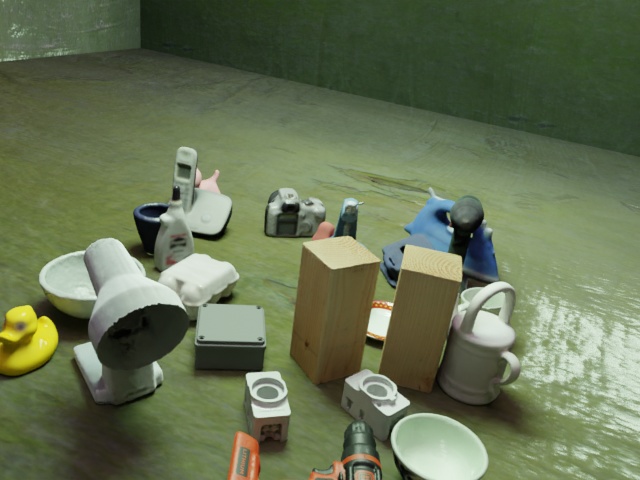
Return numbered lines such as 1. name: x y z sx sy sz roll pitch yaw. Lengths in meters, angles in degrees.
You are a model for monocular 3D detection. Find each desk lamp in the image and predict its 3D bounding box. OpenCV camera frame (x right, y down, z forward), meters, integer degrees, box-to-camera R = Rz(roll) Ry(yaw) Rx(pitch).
1. desk lamp: -0.270 0.118 0.780 0.118 0.213 0.202 -12 32 -36

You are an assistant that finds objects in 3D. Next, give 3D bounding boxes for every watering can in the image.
1. watering can: 0.246 0.148 0.897 0.172 0.194 0.101 27 31 33

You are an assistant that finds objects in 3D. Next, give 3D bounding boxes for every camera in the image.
1. camera: -0.067 -0.079 1.380 0.143 0.101 0.136 0 27 -16

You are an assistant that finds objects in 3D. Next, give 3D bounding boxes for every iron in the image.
1. iron: 0.322 -0.016 1.321 0.119 0.141 0.257 -14 33 -38

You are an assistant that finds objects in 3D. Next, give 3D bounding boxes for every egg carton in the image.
1. egg carton: -0.222 0.081 1.038 0.107 0.069 0.150 17 27 19

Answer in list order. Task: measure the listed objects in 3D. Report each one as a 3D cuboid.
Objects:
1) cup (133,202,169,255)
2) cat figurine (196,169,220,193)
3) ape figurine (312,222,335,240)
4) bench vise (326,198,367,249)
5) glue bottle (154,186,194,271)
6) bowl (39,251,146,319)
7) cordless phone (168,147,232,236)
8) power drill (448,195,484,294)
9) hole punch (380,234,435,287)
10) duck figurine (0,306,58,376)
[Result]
1. cup: -0.331 -0.024 1.193 0.091 0.095 0.118 19 28 22
2. cat figurine: -0.306 -0.145 1.426 0.128 0.118 0.067 -11 31 -34
3. ape figurine: 0.011 0.004 1.242 0.076 0.092 0.077 -10 31 -34
4. bench vise: 0.034 0.005 1.099 0.122 0.220 0.207 0 27 -16
5. glue bottle: -0.283 -0.024 1.119 0.078 0.173 0.037 -15 34 -40
6. bowl: -0.384 0.086 0.974 0.167 0.075 0.167 7 26 -3
7. cordless phone: -0.269 -0.108 1.282 0.147 0.185 0.094 12 26 8
8. power drill: 0.291 0.005 1.189 0.075 0.208 0.230 14 26 11
9. hole punch: 0.186 0.041 1.220 0.101 0.091 0.108 1 26 -15
10. duck figurine: -0.433 0.136 0.842 0.077 0.086 0.105 13 26 10
